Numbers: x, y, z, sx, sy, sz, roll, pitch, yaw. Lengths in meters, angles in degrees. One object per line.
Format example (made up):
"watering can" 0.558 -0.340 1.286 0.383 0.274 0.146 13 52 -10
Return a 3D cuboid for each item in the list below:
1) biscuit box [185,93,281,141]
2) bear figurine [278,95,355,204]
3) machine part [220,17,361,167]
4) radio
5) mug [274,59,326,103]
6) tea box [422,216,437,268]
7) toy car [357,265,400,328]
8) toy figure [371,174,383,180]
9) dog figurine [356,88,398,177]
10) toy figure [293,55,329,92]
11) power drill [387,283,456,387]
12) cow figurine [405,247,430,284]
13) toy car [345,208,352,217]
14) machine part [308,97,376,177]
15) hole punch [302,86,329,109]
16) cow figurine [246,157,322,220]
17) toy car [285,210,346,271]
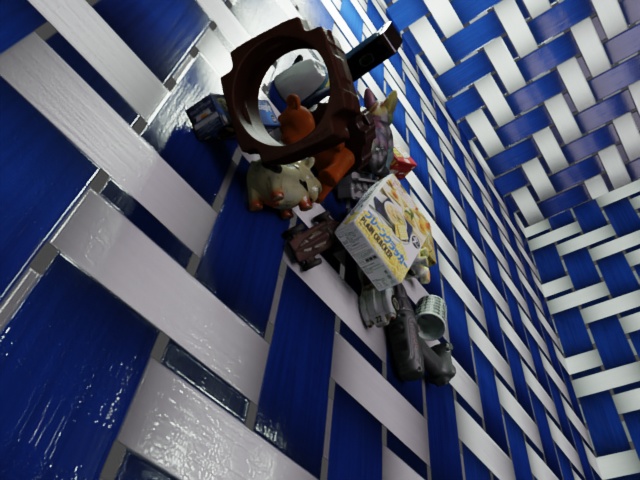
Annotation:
"biscuit box" -0.150 -0.218 0.968 0.059 0.063 0.202 65 26 0
"bear figurine" -0.026 -0.194 1.123 0.196 0.120 0.132 41 58 -6
"machine part" -0.047 -0.234 0.874 0.087 0.202 0.201 -10 82 -68
"radio" 0.125 -0.530 1.573 0.073 0.230 0.131 49 33 -19
"mug" -0.036 -0.372 1.269 0.109 0.107 0.081 12 57 -55
"tea box" 0.274 -0.005 1.533 0.098 0.068 0.170 45 32 -31
"toy car" 0.121 0.097 1.154 0.056 0.073 0.202 45 31 -39
"toy figure" 0.163 -0.158 1.487 0.154 0.064 0.057 14 90 -52
"dog figurine" 0.133 -0.270 1.334 0.191 0.109 0.219 -6 103 -70
"toy figure" -0.002 -0.406 1.395 0.180 0.089 0.082 21 61 -42
"power drill" 0.228 0.226 1.224 0.207 0.086 0.232 47 32 -38
"cow figurine" 0.237 0.046 1.412 0.068 0.098 0.167 -68 145 -64
"toy car" 0.134 -0.018 1.254 0.161 0.103 0.109 43 34 -32
"machine part" 0.037 -0.226 1.186 0.179 0.179 0.056 58 39 -10
"hole punch" 0.017 -0.338 1.315 0.115 0.142 0.092 24 46 -72
"cow figurine" -0.063 -0.108 1.007 0.195 0.085 0.127 9 65 -58
"toy car" -0.002 -0.003 1.052 0.089 0.053 0.202 66 25 -2
